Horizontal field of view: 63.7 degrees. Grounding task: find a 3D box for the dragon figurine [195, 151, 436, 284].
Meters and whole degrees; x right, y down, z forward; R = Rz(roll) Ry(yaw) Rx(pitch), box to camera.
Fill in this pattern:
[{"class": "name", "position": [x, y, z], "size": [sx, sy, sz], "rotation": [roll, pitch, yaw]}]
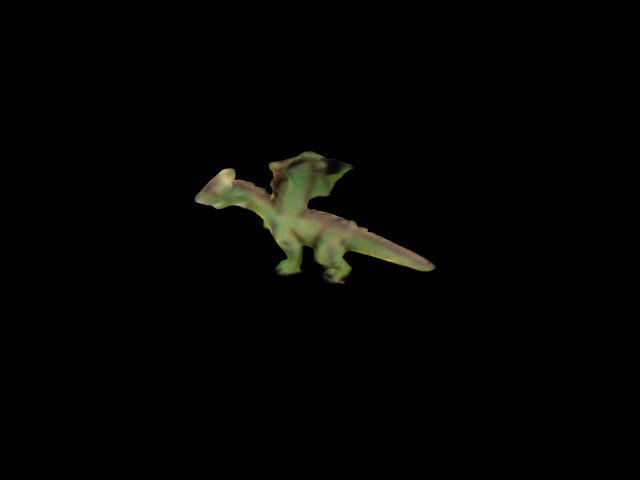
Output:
[{"class": "dragon figurine", "position": [0.003, -0.043, 0.850], "size": [0.410, 0.125, 0.237], "rotation": [5, -36, 4]}]
